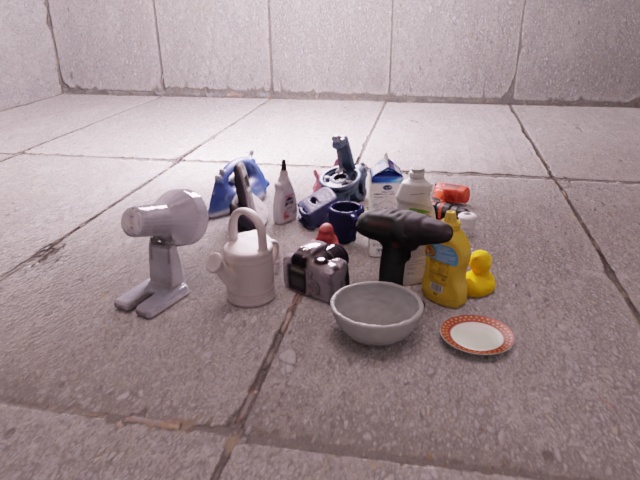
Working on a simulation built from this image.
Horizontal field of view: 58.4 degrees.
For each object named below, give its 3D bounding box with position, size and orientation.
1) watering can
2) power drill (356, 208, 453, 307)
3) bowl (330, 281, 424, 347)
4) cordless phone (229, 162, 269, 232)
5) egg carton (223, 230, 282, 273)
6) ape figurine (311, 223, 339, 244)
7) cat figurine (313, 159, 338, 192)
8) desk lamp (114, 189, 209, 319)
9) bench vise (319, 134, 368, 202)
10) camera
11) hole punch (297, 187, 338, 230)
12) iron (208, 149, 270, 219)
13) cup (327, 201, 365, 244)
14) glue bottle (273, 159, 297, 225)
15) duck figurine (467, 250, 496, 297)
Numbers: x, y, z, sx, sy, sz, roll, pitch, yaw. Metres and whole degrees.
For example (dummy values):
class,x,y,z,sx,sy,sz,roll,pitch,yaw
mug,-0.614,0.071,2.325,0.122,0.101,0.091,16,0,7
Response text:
class,x,y,z,sx,sy,sz,roll,pitch,yaw
watering can,-0.146,0.032,1.142,0.100,0.194,0.173,7,25,16
power drill,0.160,0.035,1.110,0.076,0.208,0.228,-18,29,-35
bowl,0.102,0.143,1.033,0.167,0.075,0.167,0,24,0
cordless phone,-0.189,-0.124,1.506,0.094,0.185,0.147,0,24,1
egg carton,-0.152,0.029,1.302,0.107,0.069,0.150,-12,26,-25
ape figurine,0.012,0.005,1.326,0.077,0.092,0.076,16,29,33
cat figurine,0.039,-0.193,1.742,0.128,0.118,0.067,-2,24,-4
desk lamp,-0.320,0.015,1.159,0.117,0.214,0.204,10,26,23
bench vise,0.067,-0.208,1.648,0.121,0.220,0.208,6,25,14
camera,0.012,0.052,1.209,0.142,0.101,0.137,18,30,36
hole punch,-0.007,-0.087,1.536,0.101,0.091,0.108,-9,25,-18
iron,-0.250,-0.167,1.661,0.118,0.141,0.259,10,26,23
cup,0.069,-0.035,1.411,0.092,0.095,0.117,-9,25,-18
glue bottle,-0.096,-0.132,1.538,0.037,0.173,0.078,14,28,29
duck figurine,0.328,0.064,1.193,0.077,0.086,0.105,18,30,36
